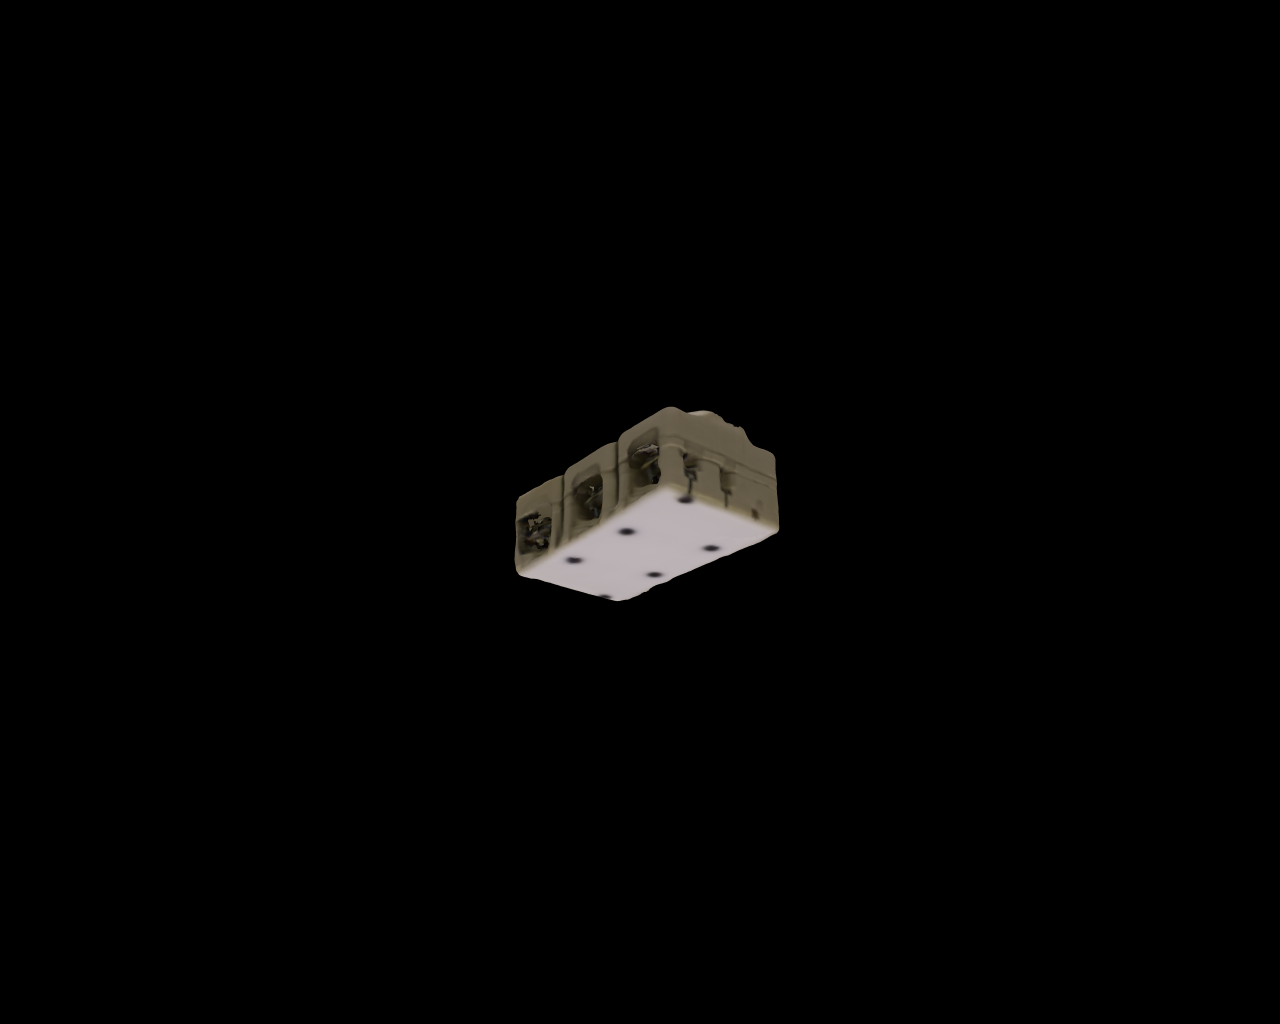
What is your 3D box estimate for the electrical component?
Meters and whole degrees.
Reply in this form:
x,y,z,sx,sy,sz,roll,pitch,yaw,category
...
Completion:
x,y,z,sx,sy,sz,roll,pitch,yaw,category
0.001,-0.003,0.650,0.089,0.062,0.150,21,-33,-36,electrical component
